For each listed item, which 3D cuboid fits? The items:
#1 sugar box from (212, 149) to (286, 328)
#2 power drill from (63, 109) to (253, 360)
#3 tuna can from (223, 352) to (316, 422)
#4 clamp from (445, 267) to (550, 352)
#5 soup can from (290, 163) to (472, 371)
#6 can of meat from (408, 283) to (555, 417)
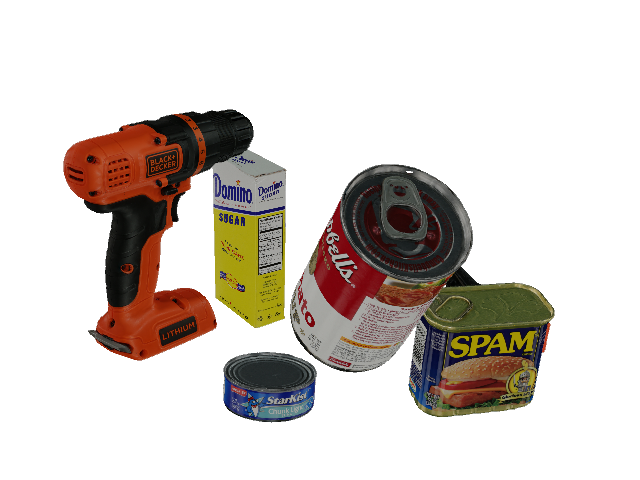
[{"bbox_3d":[-0.078,-0.004,1.154,0.048,0.176,0.093,-17,28,-31],"label":"sugar box"},{"bbox_3d":[-0.125,-0.010,0.872,0.057,0.188,0.184,17,25,38],"label":"power drill"},{"bbox_3d":[-0.047,0.134,0.982,0.086,0.034,0.086,3,16,-1],"label":"tuna can"},{"bbox_3d":[0.146,0.058,1.023,0.172,0.039,0.120,21,35,27],"label":"clamp"},{"bbox_3d":[0.028,0.017,0.555,0.068,0.068,0.102,0,-32,-19],"label":"soup can"},{"bbox_3d":[0.120,0.084,0.818,0.102,0.084,0.057,-3,28,-14],"label":"can of meat"}]
